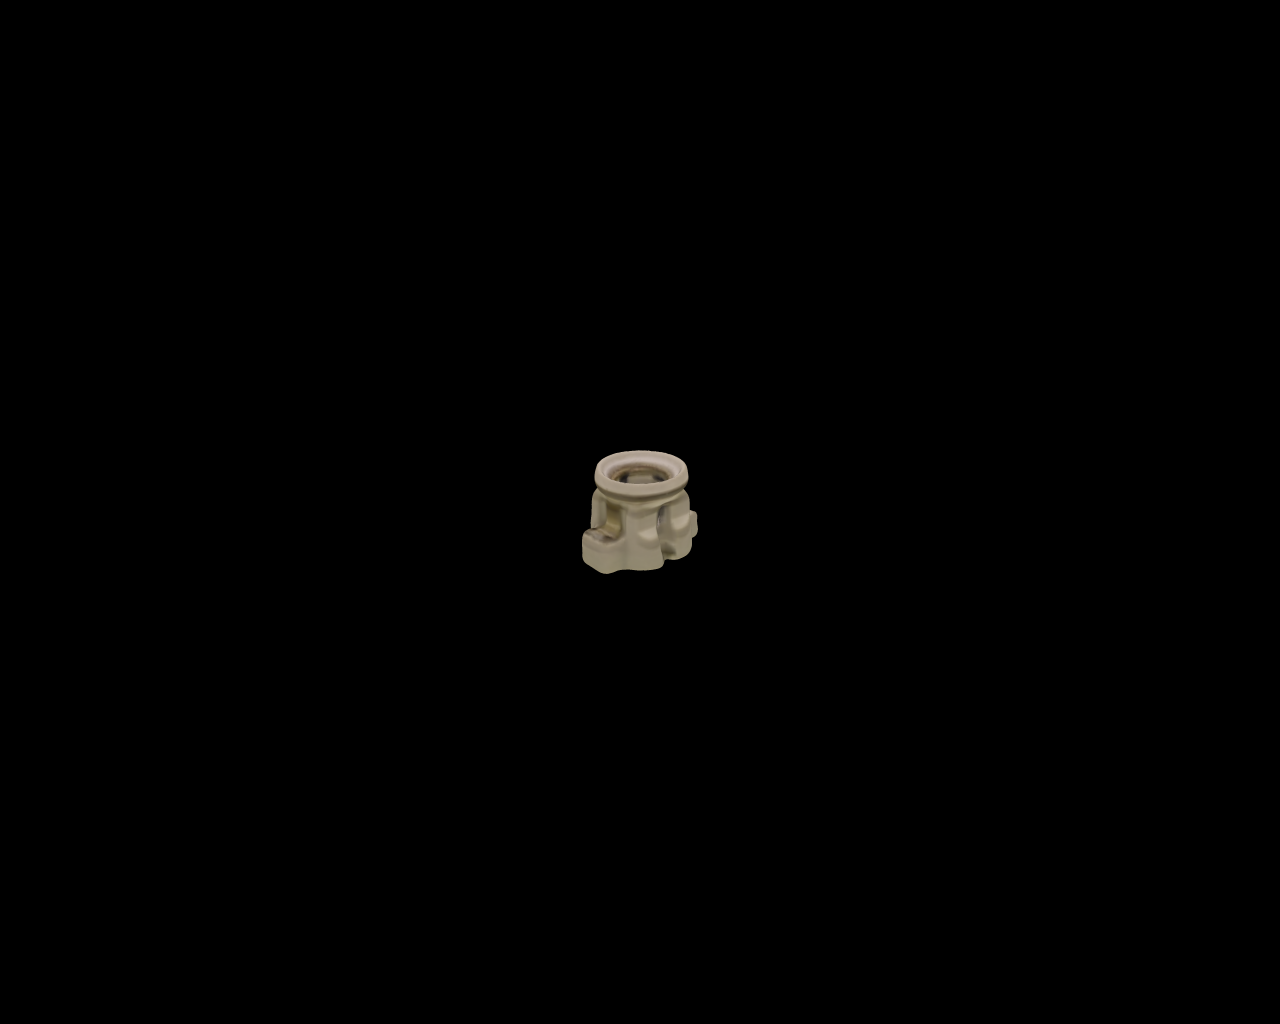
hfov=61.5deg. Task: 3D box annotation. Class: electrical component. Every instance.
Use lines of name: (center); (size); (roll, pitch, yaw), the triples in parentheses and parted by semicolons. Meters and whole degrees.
electrical component: (0.001, -0.003, 0.650); (0.078, 0.056, 0.058); (-20, 32, -36)
